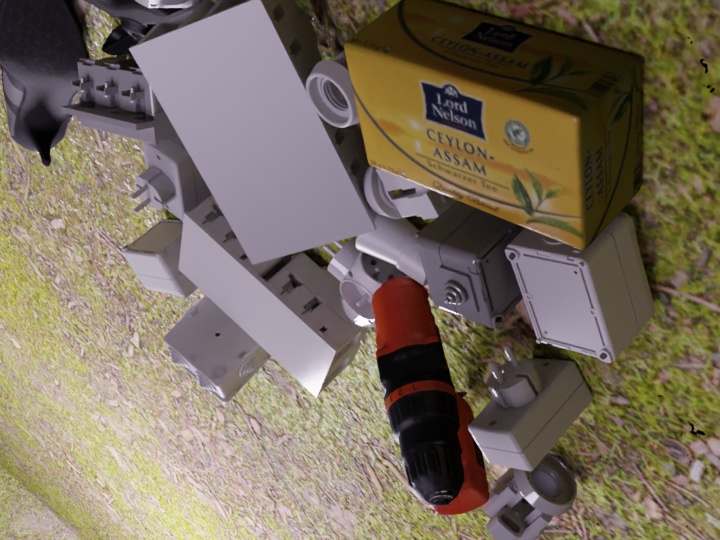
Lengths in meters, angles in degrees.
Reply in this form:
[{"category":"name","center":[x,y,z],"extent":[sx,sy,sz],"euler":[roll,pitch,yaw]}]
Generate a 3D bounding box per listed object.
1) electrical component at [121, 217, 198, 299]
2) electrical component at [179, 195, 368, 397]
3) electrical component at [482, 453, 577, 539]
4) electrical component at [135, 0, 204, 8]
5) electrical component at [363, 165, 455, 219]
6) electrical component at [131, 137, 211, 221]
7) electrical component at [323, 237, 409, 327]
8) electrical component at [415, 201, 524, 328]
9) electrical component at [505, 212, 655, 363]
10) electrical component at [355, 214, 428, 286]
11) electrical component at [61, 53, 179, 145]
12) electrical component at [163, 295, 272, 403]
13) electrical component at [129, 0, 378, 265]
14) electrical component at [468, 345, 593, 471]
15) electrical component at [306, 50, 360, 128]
[{"category":"electrical component","center":[-0.198,-0.012,1.126],"extent":[0.096,0.062,0.061],"euler":[7,132,51]},{"category":"electrical component","center":[-0.079,0.017,1.001],"extent":[0.186,0.060,0.105],"euler":[42,151,11]},{"category":"electrical component","center":[0.144,0.187,0.899],"extent":[0.058,0.078,0.057],"euler":[41,130,7]},{"category":"electrical component","center":[-0.135,-0.226,0.756],"extent":[0.080,0.080,0.051],"euler":[46,157,3]},{"category":"electrical component","center":[0.036,-0.062,0.762],"extent":[0.055,0.048,0.066],"euler":[-7,121,47]},{"category":"electrical component","center":[-0.184,-0.082,1.006],"extent":[0.047,0.076,0.083],"euler":[35,149,22]},{"category":"electrical component","center":[0.000,0.000,0.888],"extent":[0.079,0.044,0.077],"euler":[41,151,12]},{"category":"electrical component","center":[0.080,-0.011,0.711],"extent":[0.061,0.096,0.061],"euler":[20,142,41]},{"category":"electrical component","center":[0.145,0.010,0.684],"extent":[0.062,0.061,0.096],"euler":[14,137,46]},{"category":"electrical component","center":[0.035,-0.018,0.824],"extent":[0.065,0.044,0.044],"euler":[34,149,15]},{"category":"electrical component","center":[-0.199,-0.153,0.948],"extent":[0.121,0.079,0.063],"euler":[18,118,43]},{"category":"electrical component","center":[-0.145,0.075,1.126],"extent":[0.100,0.099,0.048],"euler":[38,163,18]},{"category":"electrical component","center":[-0.067,-0.107,0.780],"extent":[0.105,0.060,0.186],"euler":[-15,119,24]},{"category":"electrical component","center":[0.119,0.091,0.798],"extent":[0.047,0.083,0.075],"euler":[-1,125,54]},{"category":"electrical component","center":[-0.003,-0.127,0.721],"extent":[0.066,0.055,0.048],"euler":[-6,121,56]}]
